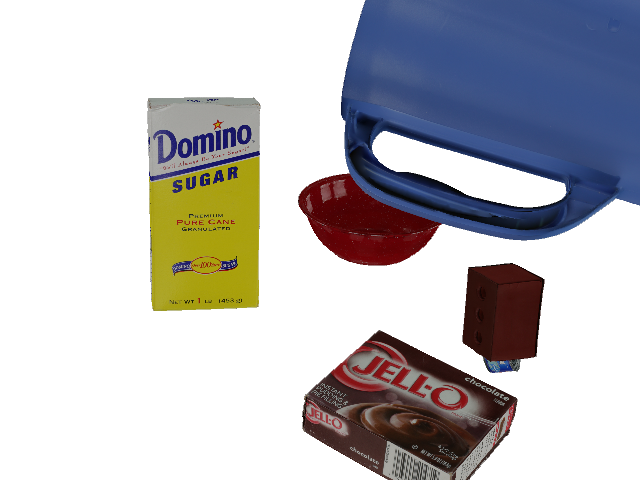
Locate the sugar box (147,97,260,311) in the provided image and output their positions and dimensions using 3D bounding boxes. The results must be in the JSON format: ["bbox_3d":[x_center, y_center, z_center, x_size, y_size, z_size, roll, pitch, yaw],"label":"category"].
[{"bbox_3d":[-0.098,-0.031,0.900,0.093,0.176,0.048,-2,16,-11],"label":"sugar box"}]

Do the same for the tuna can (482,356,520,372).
[{"bbox_3d":[0.217,0.117,1.289,0.034,0.086,0.086,-8,-3,20],"label":"tuna can"}]

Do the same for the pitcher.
[{"bbox_3d":[0.137,-0.083,0.599,0.243,0.149,0.144,21,33,8],"label":"pitcher"}]

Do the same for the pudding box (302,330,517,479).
[{"bbox_3d":[0.058,0.114,0.701,0.114,0.039,0.089,26,40,25],"label":"pudding box"}]

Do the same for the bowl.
[{"bbox_3d":[0.055,-0.017,1.139,0.162,0.055,0.162,2,26,-1],"label":"bowl"}]

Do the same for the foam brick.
[{"bbox_3d":[0.167,0.066,0.984,0.051,0.078,0.053,-6,18,-24],"label":"foam brick"}]
